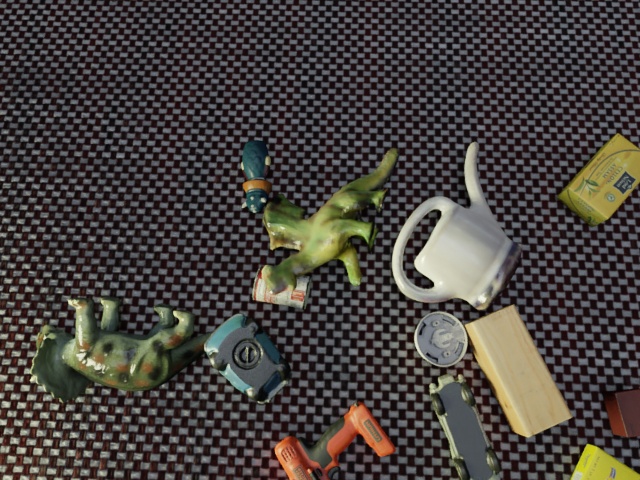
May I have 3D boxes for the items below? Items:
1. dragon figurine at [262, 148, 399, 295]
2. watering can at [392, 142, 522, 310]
[{"bbox_3d":[0.003,-0.051,1.019,0.243,0.119,0.420,11,53,14],"label":"dragon figurine"},{"bbox_3d":[0.291,-0.015,1.003,0.225,0.103,0.351,34,78,9],"label":"watering can"}]
